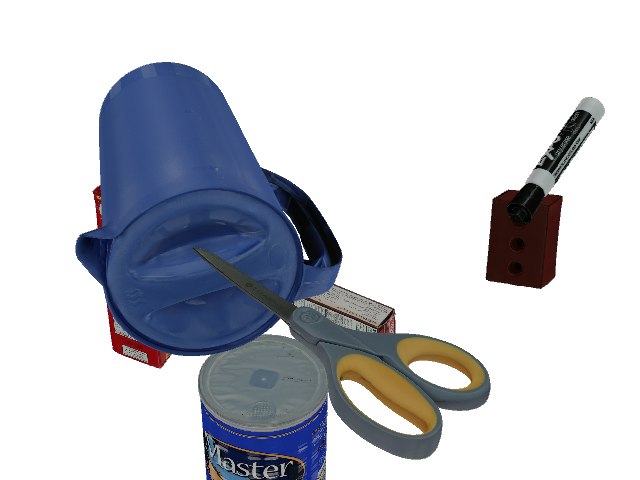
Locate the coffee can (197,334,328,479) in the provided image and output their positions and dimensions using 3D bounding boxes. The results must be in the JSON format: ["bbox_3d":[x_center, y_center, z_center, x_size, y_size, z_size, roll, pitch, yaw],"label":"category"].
[{"bbox_3d":[-0.045,0.162,0.870,0.103,0.140,0.103,0,37,-1],"label":"coffee can"}]

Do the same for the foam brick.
[{"bbox_3d":[0.182,-0.002,0.952,0.053,0.078,0.051,8,17,24],"label":"foam brick"}]

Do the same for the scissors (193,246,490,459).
[{"bbox_3d":[0.014,0.047,0.587,0.096,0.016,0.202,-10,35,-29],"label":"scissors"}]

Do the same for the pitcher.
[{"bbox_3d":[-0.092,-0.036,0.794,0.145,0.149,0.243,-31,35,6],"label":"pitcher"}]

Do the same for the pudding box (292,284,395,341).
[{"bbox_3d":[0.025,0.095,1.131,0.114,0.090,0.039,20,44,26],"label":"pudding box"}]

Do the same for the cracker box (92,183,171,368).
[{"bbox_3d":[-0.164,0.001,1.135,0.072,0.214,0.164,16,39,18],"label":"cracker box"}]

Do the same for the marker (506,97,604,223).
[{"bbox_3d":[0.162,-0.055,0.734,0.020,0.020,0.121,0,43,49],"label":"marker"}]
